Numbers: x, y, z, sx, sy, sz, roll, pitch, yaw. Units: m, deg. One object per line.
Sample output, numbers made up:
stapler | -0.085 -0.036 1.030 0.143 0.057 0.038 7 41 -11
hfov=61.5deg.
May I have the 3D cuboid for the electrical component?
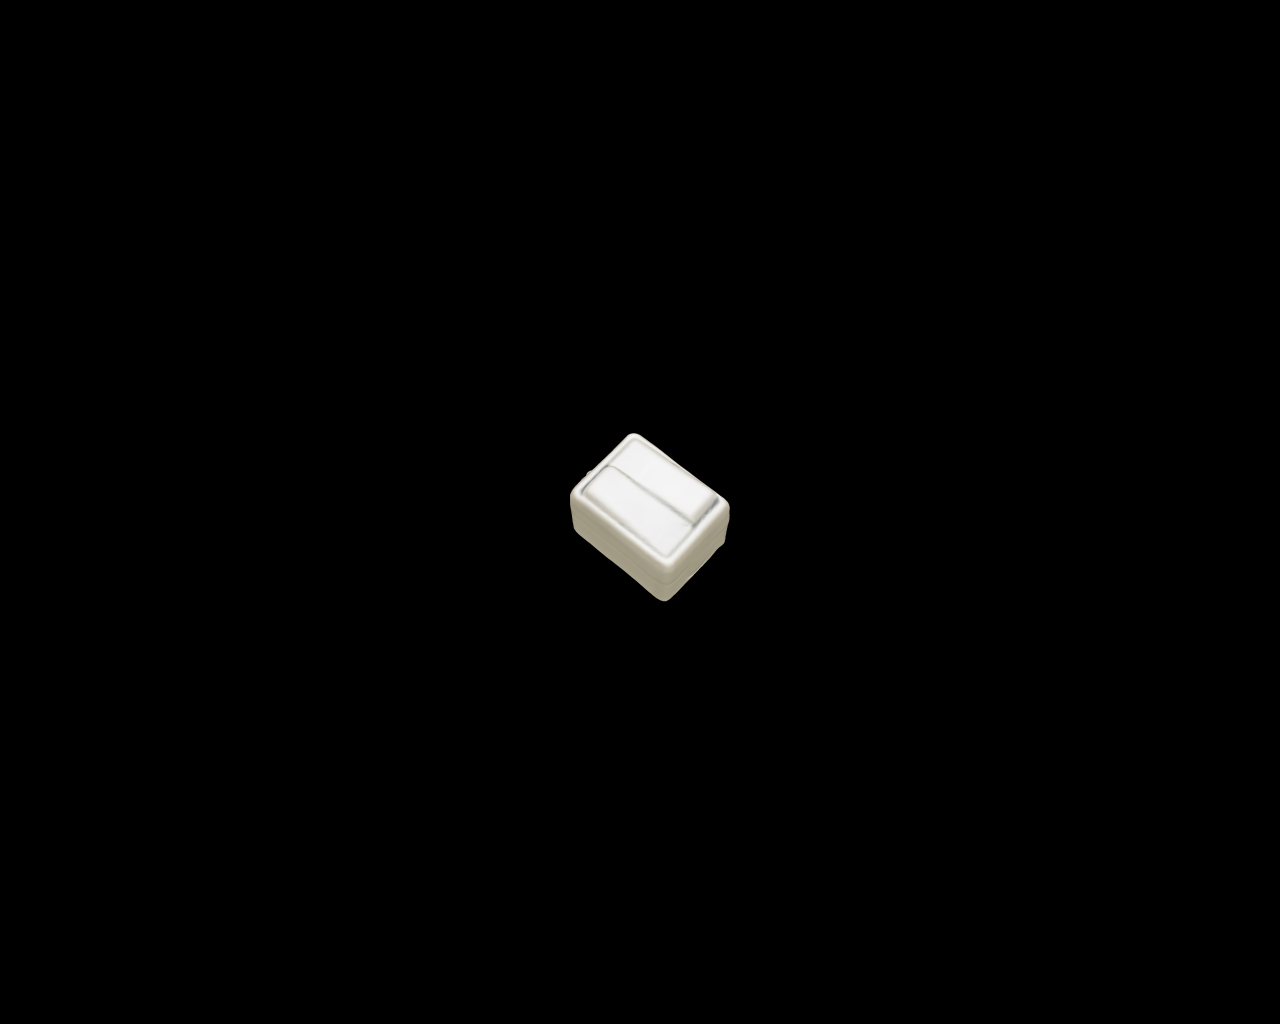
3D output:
electrical component | 0.001 -0.003 0.650 0.096 0.062 0.061 38 -21 18
